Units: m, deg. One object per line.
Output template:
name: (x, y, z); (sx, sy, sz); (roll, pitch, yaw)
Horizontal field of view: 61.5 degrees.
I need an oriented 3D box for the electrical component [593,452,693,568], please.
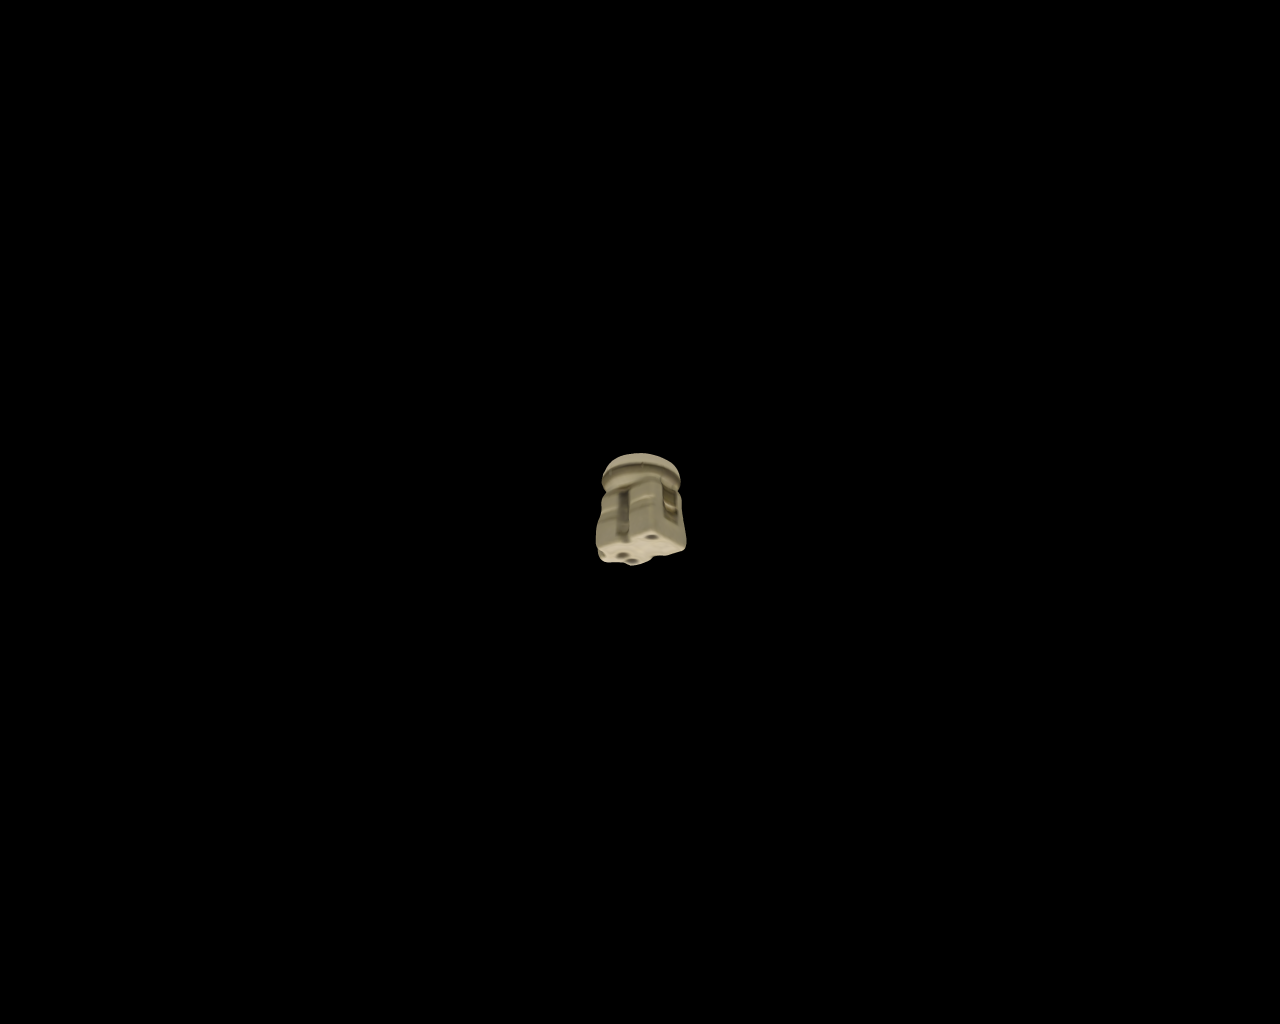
electrical component: (0.001, -0.003, 0.650); (0.066, 0.055, 0.048); (-18, -32, 31)
